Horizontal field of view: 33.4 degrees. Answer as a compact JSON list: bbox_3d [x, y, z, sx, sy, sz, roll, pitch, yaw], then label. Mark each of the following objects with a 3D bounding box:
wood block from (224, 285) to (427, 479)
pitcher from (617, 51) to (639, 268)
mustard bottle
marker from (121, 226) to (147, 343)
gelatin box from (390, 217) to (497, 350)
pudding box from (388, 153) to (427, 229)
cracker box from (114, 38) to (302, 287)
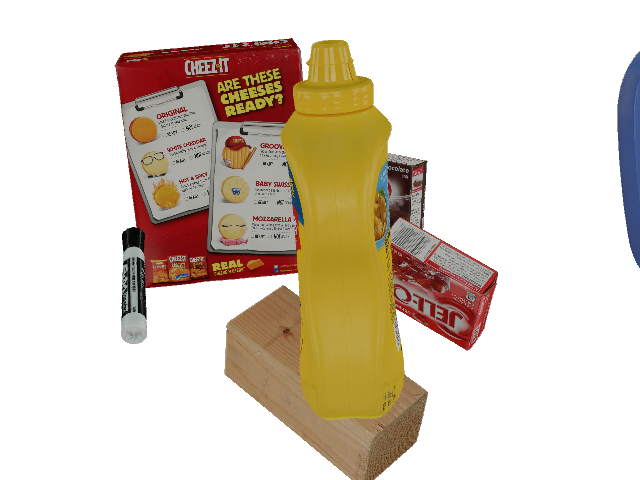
[{"bbox_3d":[0.002,0.151,1.130,0.206,0.090,0.090,35,50,28],"label":"wood block"},{"bbox_3d":[0.248,-0.021,0.606,0.149,0.243,0.145,-1,22,16],"label":"pitcher"},{"bbox_3d":[0.012,-0.009,0.565,0.058,0.192,0.096,-2,19,6],"label":"mustard bottle"},{"bbox_3d":[-0.145,0.031,0.827,0.020,0.020,0.121,0,40,-10],"label":"marker"},{"bbox_3d":[0.085,0.034,0.798,0.089,0.030,0.073,31,-33,20],"label":"gelatin box"},{"bbox_3d":[0.058,-0.050,1.152,0.114,0.090,0.039,12,23,30],"label":"pudding box"},{"bbox_3d":[-0.094,-0.072,0.990,0.164,0.214,0.072,-6,20,-5],"label":"cracker box"}]
